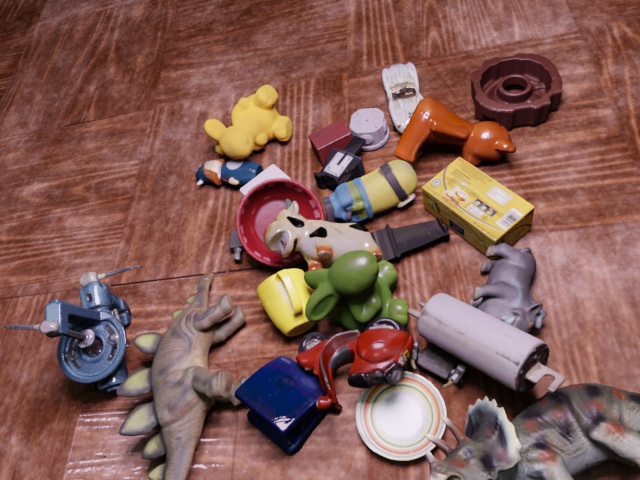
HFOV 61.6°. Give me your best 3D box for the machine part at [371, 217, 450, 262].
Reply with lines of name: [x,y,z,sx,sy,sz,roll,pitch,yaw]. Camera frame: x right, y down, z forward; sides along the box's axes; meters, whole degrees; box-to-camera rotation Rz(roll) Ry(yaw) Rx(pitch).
machine part: [0.158,-0.004,0.949,0.139,0.039,0.084,-15,50,8]

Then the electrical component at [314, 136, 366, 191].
electrical component: [0.049,-0.149,1.067,0.075,0.047,0.119,22,66,27]

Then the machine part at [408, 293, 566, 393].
machine part: [0.224,0.139,0.753,0.079,0.079,0.244,-47,41,-16]

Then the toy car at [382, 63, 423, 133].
toy car: [0.176,-0.303,1.127,0.074,0.056,0.202,-11,56,8]

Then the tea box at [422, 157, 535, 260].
tea box: [0.270,-0.057,0.932,0.098,0.068,0.170,-37,54,-11]

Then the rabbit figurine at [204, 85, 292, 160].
rabbit figurine: [-0.161,-0.229,1.116,0.163,0.121,0.173,-4,40,22]

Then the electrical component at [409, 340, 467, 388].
electrical component: [0.183,0.182,0.814,0.102,0.045,0.078,32,72,31]

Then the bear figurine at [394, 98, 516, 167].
bear figurine: [0.255,-0.182,1.009,0.196,0.131,0.120,26,27,-2]

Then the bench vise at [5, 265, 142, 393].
bench vise: [-0.388,0.140,0.897,0.129,0.240,0.223,-10,71,5]

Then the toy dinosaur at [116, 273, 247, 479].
toy dinosaur: [-0.217,0.239,0.859,0.199,0.104,0.472,-17,45,13]

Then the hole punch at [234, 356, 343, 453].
hole punch: [-0.054,0.240,0.819,0.142,0.092,0.116,26,64,32]

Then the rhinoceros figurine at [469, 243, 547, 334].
rhinoceros figurine: [0.290,0.096,0.830,0.112,0.073,0.190,12,59,10]

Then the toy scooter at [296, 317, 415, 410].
toy scooter: [0.049,0.186,0.788,0.184,0.075,0.135,-11,33,14]

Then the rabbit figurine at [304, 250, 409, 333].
rabbit figurine: [0.052,0.069,0.848,0.159,0.170,0.121,-9,55,9]

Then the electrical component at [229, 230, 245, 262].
electrical component: [-0.142,-0.001,1.038,0.063,0.021,0.094,-7,54,11]

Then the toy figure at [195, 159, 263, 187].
toy figure: [-0.195,-0.142,1.128,0.155,0.057,0.064,6,15,19]

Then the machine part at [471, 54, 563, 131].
machine part: [0.386,-0.295,1.065,0.179,0.056,0.179,-7,55,10]

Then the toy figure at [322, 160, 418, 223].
toy figure: [0.093,-0.084,0.987,0.180,0.089,0.082,-18,62,1]

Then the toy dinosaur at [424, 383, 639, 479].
toy dinosaur: [0.327,0.254,0.691,0.405,0.131,0.192,-22,55,-7]

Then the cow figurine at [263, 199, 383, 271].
cow figurine: [-0.002,-0.003,0.925,0.195,0.085,0.127,4,43,-23]
